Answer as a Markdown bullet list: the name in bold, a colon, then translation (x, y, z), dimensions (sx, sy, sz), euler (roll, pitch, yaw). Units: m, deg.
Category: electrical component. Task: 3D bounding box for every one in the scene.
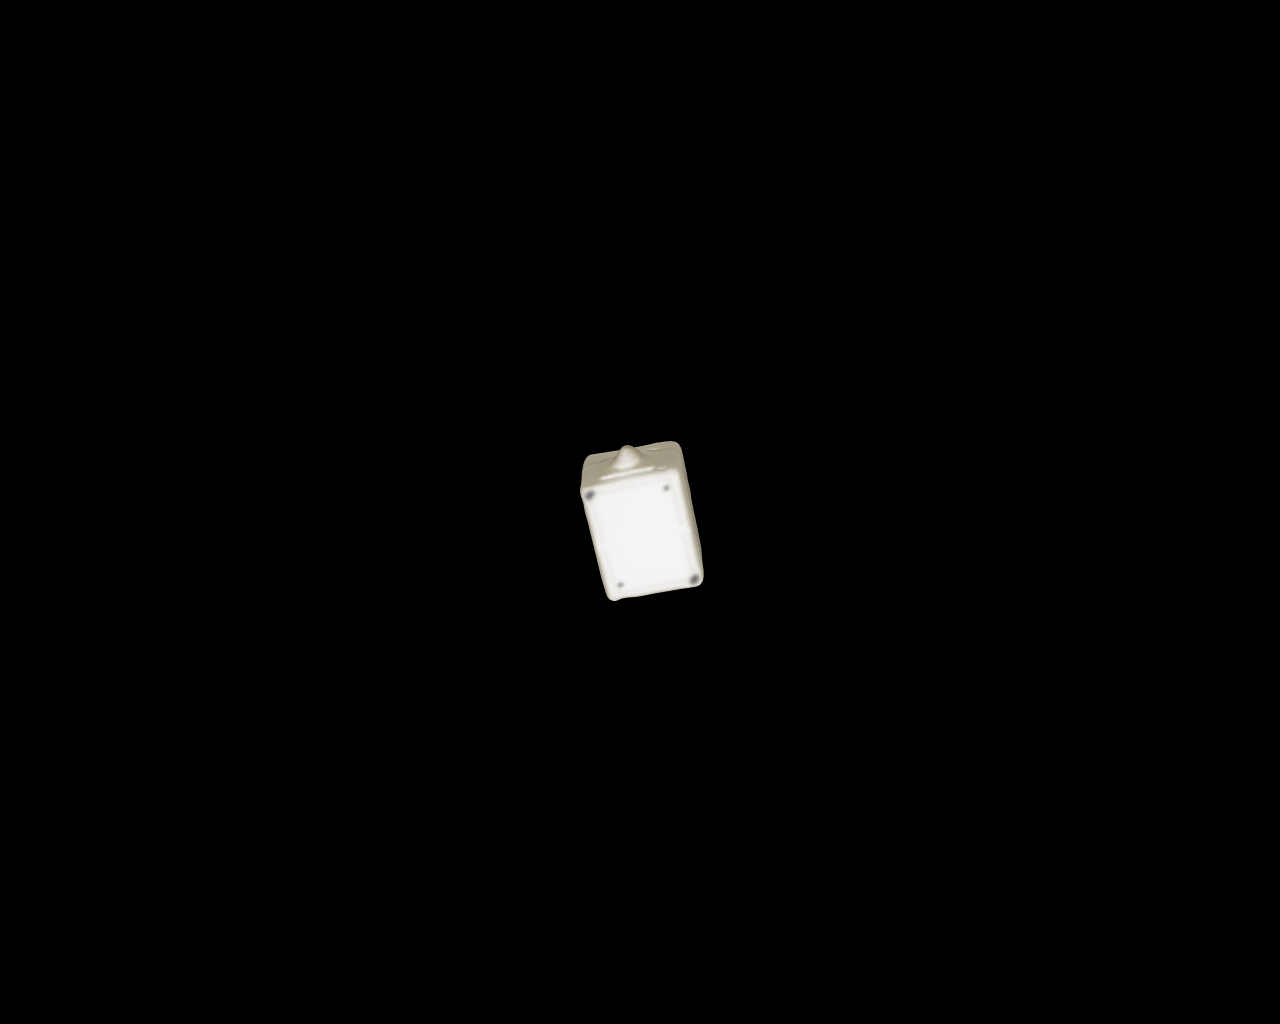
- **electrical component**: translation (0.001, -0.003, 0.650), dimensions (0.062, 0.096, 0.061), euler (-11, 24, 5)
